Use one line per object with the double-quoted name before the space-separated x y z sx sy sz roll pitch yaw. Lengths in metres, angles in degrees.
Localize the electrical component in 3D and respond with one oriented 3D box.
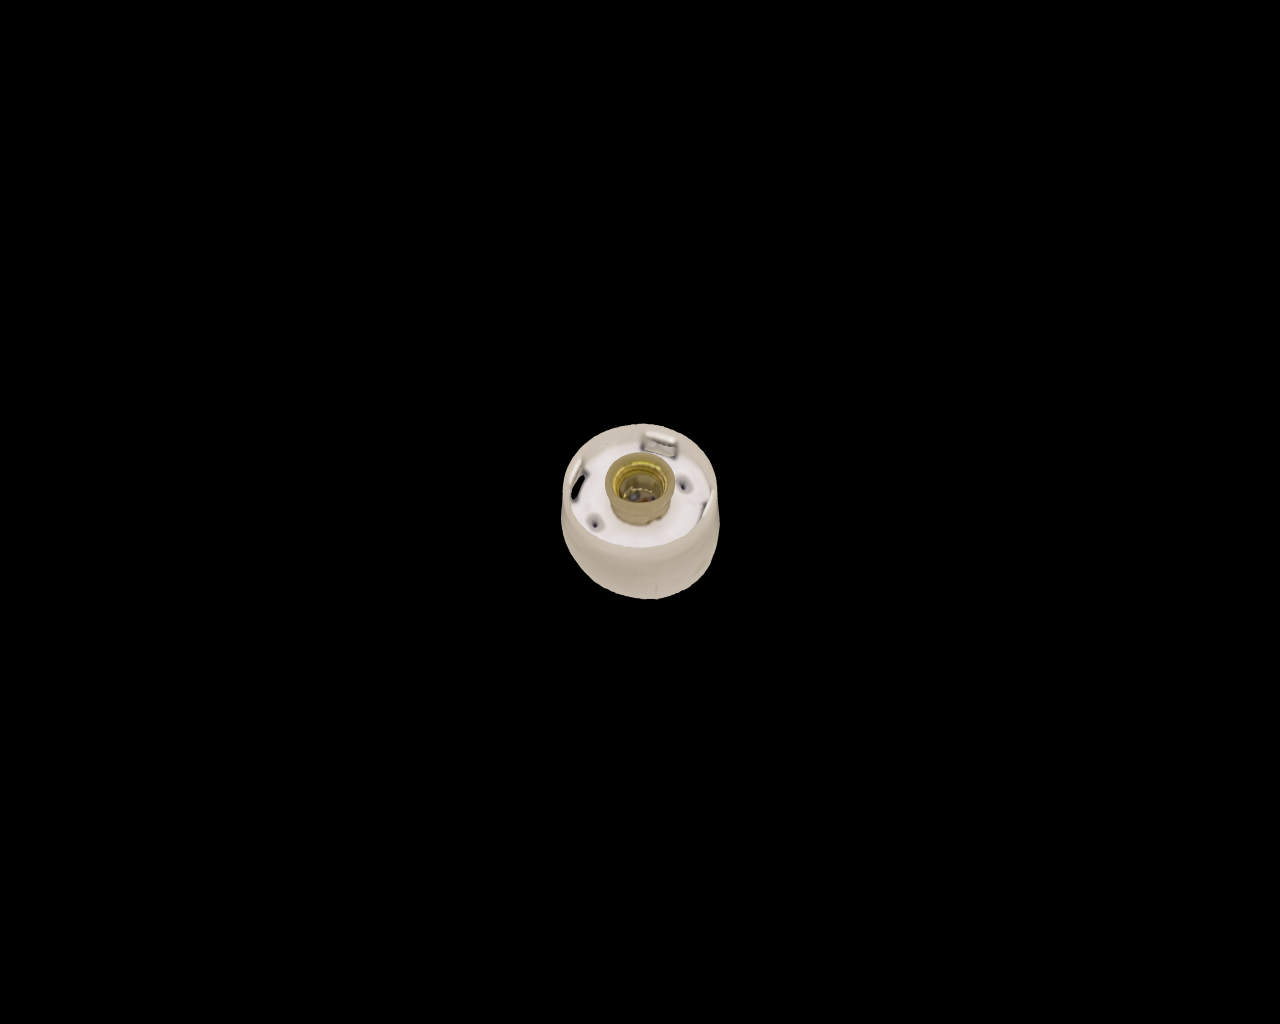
"electrical component" 0.001 -0.003 0.650 0.099 0.099 0.064 0 -32 0
